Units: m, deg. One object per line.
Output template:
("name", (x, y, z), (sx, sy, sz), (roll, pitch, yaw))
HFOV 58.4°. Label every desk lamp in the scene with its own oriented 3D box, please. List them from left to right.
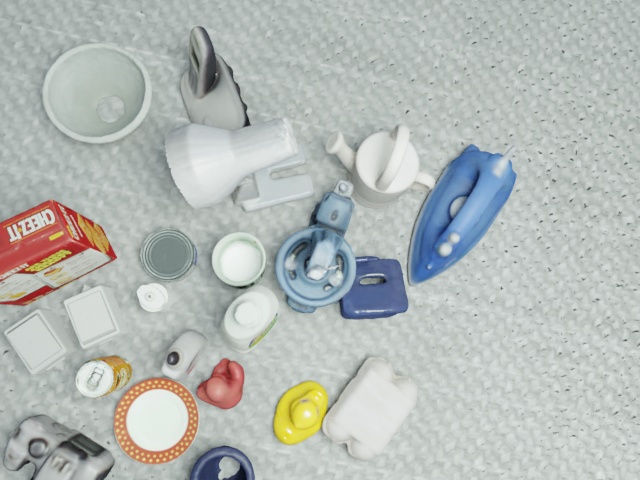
("desk lamp", (-0.112, -0.115, 0.860), (0.203, 0.213, 0.118), (-15, 83, -7))

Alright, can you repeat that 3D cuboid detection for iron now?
("iron", (0.228, -0.038, 0.913), (0.118, 0.141, 0.258), (33, 80, 1))

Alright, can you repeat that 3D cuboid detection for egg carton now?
("egg carton", (0.080, 0.264, 0.892), (0.107, 0.069, 0.150), (37, 80, 1))

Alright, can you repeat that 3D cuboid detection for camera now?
("camera", (-0.397, 0.345, 0.824), (0.143, 0.100, 0.137), (31, 80, 0))

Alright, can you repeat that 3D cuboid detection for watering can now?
("watering can", (0.094, -0.117, 0.887), (0.173, 0.194, 0.101), (-2, 81, -5))

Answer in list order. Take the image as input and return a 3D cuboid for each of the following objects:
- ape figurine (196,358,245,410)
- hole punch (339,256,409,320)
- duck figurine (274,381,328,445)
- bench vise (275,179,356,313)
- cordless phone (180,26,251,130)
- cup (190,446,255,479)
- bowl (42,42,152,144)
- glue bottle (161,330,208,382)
("ape figurine", (-0.151, 0.222, 0.867), (0.078, 0.092, 0.076), (-17, 83, -7))
("hole punch", (0.079, 0.075, 0.909), (0.108, 0.091, 0.101), (-4, 82, -5))
("duck figurine", (-0.028, 0.268, 0.874), (0.077, 0.086, 0.105), (38, 80, 2))
("bench vise", (-0.004, 0.002, 0.848), (0.121, 0.219, 0.207), (2, 81, -4))
("cordless phone", (-0.167, -0.232, 0.887), (0.094, 0.185, 0.147), (-25, 84, -8))
("cup", (-0.151, 0.353, 0.846), (0.118, 0.095, 0.091), (-31, 85, -8))
("bowl", (-0.350, -0.226, 0.927), (0.167, 0.074, 0.167), (1, 81, -5))
("glue bottle", (-0.202, 0.170, 0.830), (0.037, 0.173, 0.078), (27, 80, 0))
